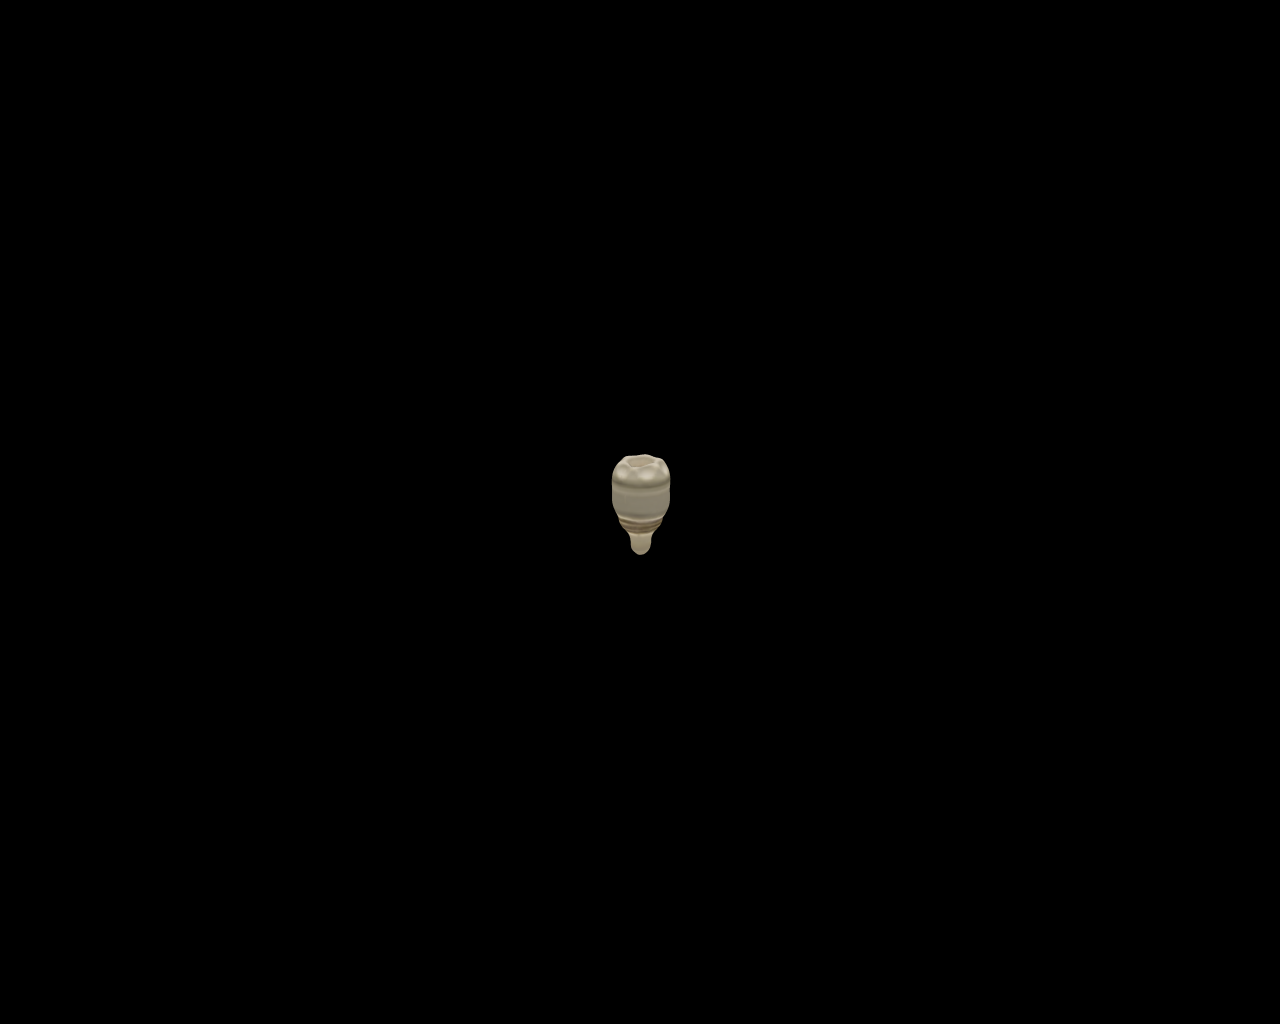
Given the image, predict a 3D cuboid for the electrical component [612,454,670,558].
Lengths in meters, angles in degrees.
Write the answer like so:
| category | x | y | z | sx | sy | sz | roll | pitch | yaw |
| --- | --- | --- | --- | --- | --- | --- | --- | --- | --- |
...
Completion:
| category | x | y | z | sx | sy | sz | roll | pitch | yaw |
| --- | --- | --- | --- | --- | --- | --- | --- | --- | --- |
| electrical component | 0.001 | -0.003 | 0.650 | 0.035 | 0.061 | 0.035 | 0 | 20 | 0 |
